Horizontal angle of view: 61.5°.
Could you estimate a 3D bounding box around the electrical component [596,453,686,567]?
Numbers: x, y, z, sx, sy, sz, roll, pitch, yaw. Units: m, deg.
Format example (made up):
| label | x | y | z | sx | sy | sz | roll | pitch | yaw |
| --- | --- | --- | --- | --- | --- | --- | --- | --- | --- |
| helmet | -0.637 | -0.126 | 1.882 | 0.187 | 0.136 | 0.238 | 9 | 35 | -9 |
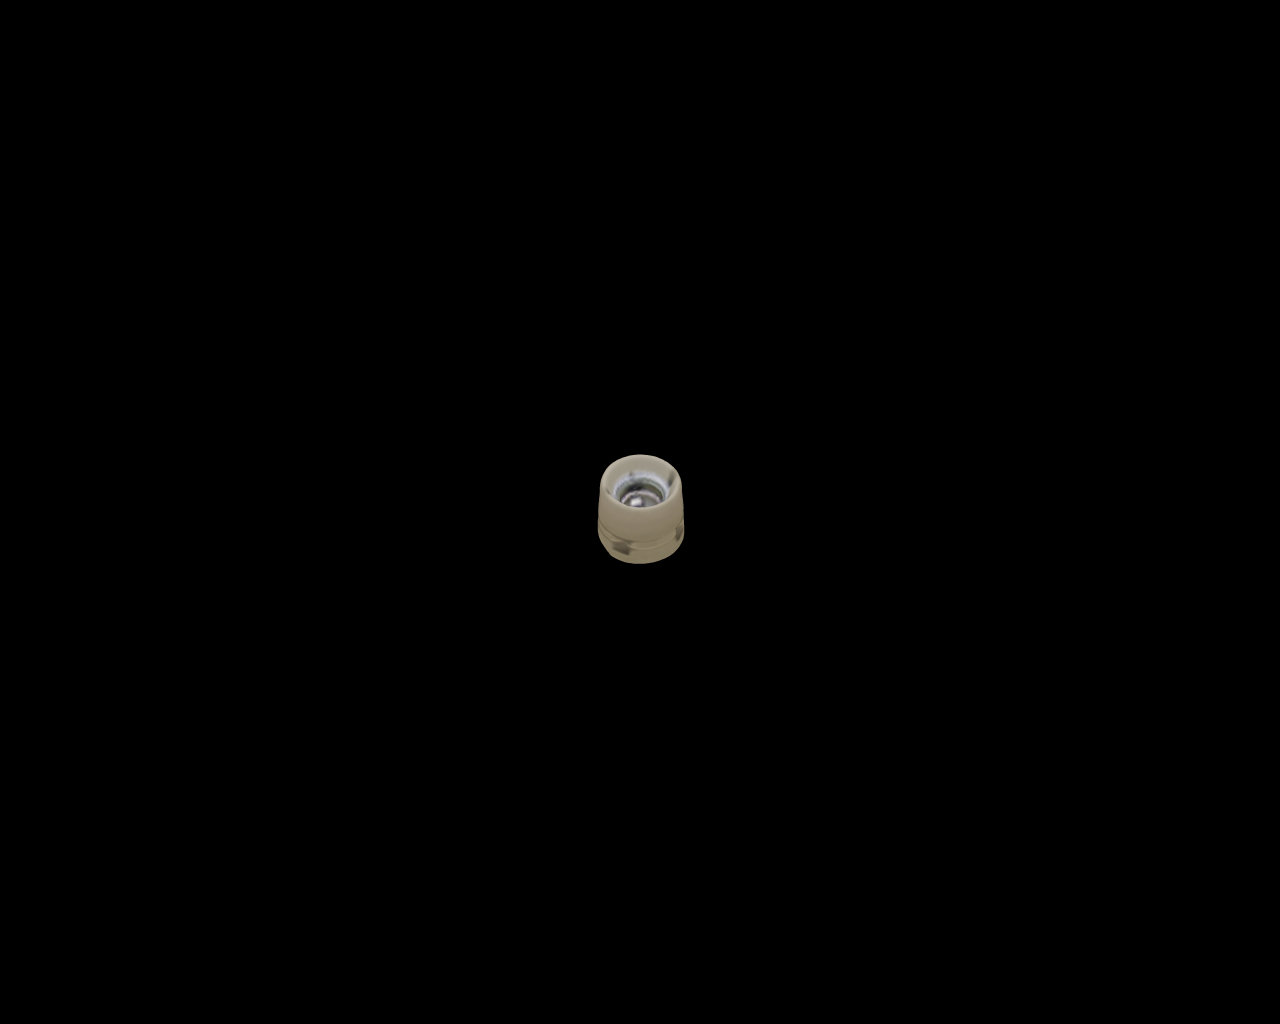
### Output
| label | x | y | z | sx | sy | sz | roll | pitch | yaw |
| --- | --- | --- | --- | --- | --- | --- | --- | --- | --- |
| electrical component | 0.001 | -0.003 | 0.650 | 0.055 | 0.055 | 0.047 | 0 | -44 | 0 |
